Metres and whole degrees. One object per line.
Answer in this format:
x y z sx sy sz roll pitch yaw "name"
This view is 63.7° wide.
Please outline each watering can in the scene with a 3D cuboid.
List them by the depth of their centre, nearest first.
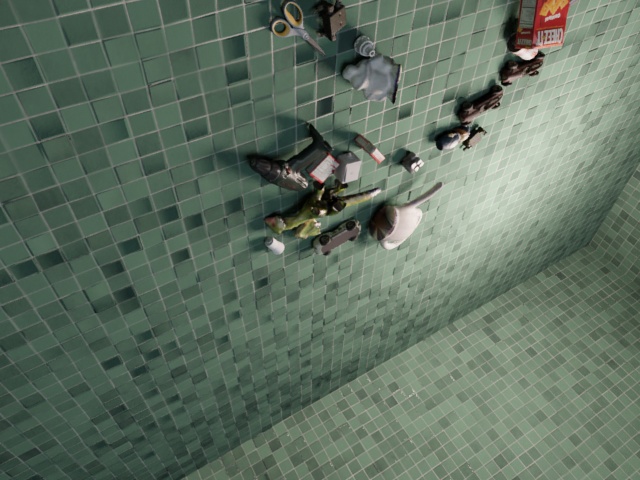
0.323 -0.096 1.998 0.224 0.106 0.341 1 129 -43 "watering can"

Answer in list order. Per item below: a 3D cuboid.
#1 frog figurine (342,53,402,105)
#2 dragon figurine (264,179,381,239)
0.141 -0.455 1.442 0.159 0.125 0.134 8 145 -1 "frog figurine"
0.005 -0.088 1.746 0.412 0.124 0.238 -7 153 -36 "dragon figurine"
